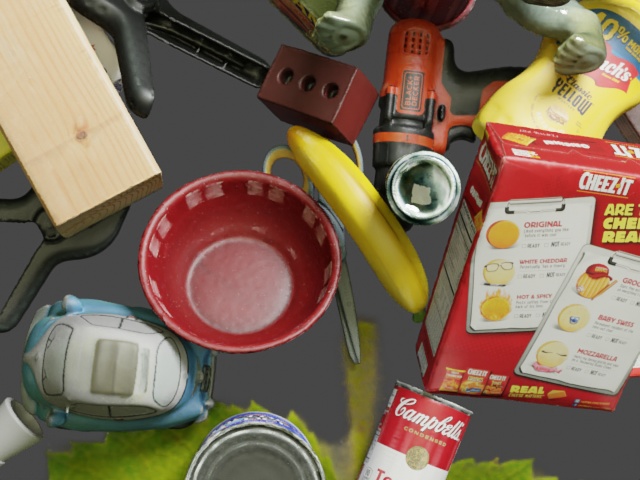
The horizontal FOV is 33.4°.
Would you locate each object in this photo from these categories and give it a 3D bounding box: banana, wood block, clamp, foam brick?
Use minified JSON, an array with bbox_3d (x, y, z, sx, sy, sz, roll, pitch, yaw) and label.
[{"bbox_3d":[0.035,-0.013,0.867,0.037,0.070,0.198,-34,93,-22],"label":"banana"},{"bbox_3d":[-0.211,-0.115,0.827,0.090,0.090,0.206,-29,89,-9],"label":"wood block"},{"bbox_3d":[-0.232,-0.018,0.880,0.171,0.039,0.120,-39,105,-12],"label":"clamp"},{"bbox_3d":[-0.002,-0.120,0.888,0.078,0.051,0.053,21,81,26],"label":"foam brick"},{"bbox_3d":[-0.154,-0.180,0.872,0.210,0.164,0.036,43,124,8],"label":"clamp"}]

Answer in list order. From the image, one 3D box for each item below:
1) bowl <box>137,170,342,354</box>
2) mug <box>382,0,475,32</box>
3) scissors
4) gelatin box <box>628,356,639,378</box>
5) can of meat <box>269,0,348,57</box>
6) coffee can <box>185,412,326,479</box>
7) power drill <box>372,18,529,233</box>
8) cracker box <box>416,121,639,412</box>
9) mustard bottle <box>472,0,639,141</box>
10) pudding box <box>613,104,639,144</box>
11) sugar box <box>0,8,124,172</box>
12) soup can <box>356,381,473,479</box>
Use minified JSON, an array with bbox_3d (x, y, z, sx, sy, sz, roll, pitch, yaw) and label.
[{"bbox_3d":[-0.065,0.026,0.867,0.162,0.055,0.162,1,63,-3],"label":"bowl"},{"bbox_3d":[0.087,-0.240,0.906,0.117,0.081,0.093,36,83,1],"label":"mug"},{"bbox_3d":[-0.006,0.001,0.906,0.096,0.016,0.202,5,83,-2],"label":"scissors"},{"bbox_3d":[0.279,0.071,0.908,0.073,0.030,0.089,-3,84,-2],"label":"gelatin box"},{"bbox_3d":[-0.001,-0.208,0.896,0.057,0.084,0.102,-43,88,-7],"label":"can of meat"},{"bbox_3d":[-0.050,0.187,0.820,0.102,0.140,0.103,0,84,-3],"label":"coffee can"},{"bbox_3d":[0.139,-0.088,0.904,0.187,0.057,0.184,6,87,-4],"label":"power drill"},{"bbox_3d":[0.180,0.025,0.824,0.164,0.072,0.214,7,120,-11],"label":"cracker box"},{"bbox_3d":[0.216,-0.135,0.854,0.096,0.058,0.191,39,83,2],"label":"mustard bottle"},{"bbox_3d":[0.290,-0.137,0.927,0.090,0.039,0.113,-33,87,-6],"label":"pudding box"},{"bbox_3d":[-0.253,-0.125,0.892,0.176,0.048,0.093,-37,87,-5],"label":"sugar box"},{"bbox_3d":[0.074,0.174,0.866,0.068,0.068,0.102,23,84,-1],"label":"soup can"}]
